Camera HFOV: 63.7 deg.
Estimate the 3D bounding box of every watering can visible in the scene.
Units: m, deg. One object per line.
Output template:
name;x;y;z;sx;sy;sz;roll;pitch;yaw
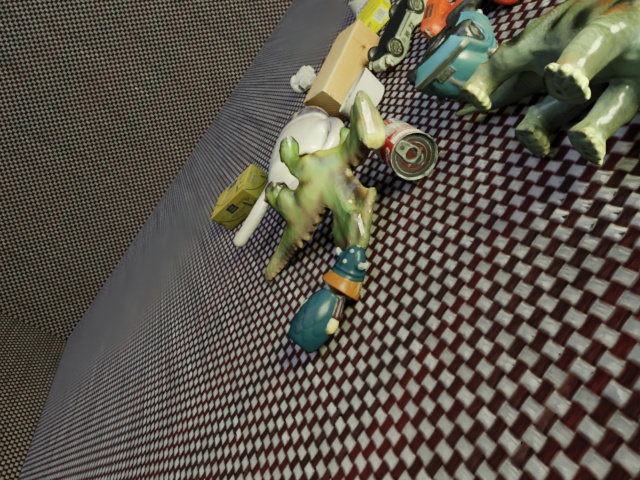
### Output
watering can;-0.069;-0.143;1.074;0.342;0.103;0.230;-40;27;32

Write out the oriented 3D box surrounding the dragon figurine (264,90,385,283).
dragon figurine;0.002;-0.041;0.806;0.247;0.122;0.403;-121;44;-55
